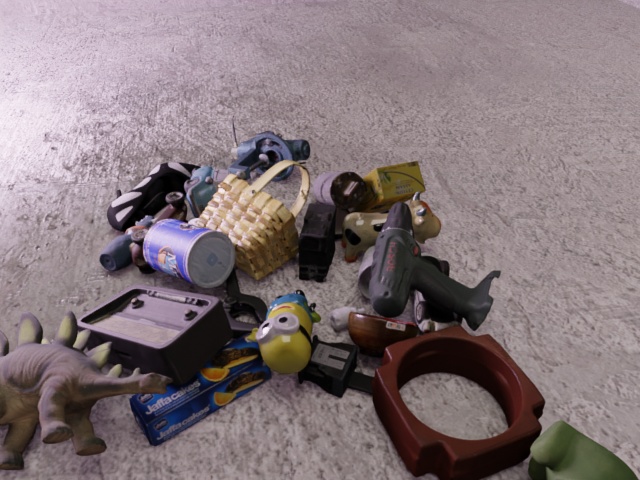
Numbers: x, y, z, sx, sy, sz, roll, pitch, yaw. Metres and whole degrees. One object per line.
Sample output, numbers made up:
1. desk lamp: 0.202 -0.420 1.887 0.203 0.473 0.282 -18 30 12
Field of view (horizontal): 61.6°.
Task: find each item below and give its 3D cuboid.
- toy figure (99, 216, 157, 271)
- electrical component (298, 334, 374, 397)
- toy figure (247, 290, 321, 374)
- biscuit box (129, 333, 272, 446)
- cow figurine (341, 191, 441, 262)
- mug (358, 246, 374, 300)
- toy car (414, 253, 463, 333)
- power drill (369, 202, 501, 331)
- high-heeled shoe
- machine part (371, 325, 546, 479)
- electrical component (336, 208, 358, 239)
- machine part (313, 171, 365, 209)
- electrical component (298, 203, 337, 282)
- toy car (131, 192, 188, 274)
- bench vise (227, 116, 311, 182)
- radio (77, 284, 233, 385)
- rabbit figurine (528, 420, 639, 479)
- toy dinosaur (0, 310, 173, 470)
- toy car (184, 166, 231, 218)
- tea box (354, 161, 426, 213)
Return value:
1. toy figure: -0.374 0.004 1.068 0.064 0.057 0.154 18 36 12
2. electrical component: 0.031 0.200 0.827 0.119 0.047 0.075 15 41 20
3. toy figure: -0.045 0.136 0.830 0.089 0.082 0.180 45 11 -6
4. biscuit box: -0.170 0.216 0.791 0.203 0.059 0.063 -26 45 -30
5. cow figurine: 0.140 -0.026 1.057 0.195 0.127 0.085 -3 41 0
6. mug: 0.109 0.043 0.990 0.081 0.109 0.107 -3 24 5
7. toy car: 0.202 0.095 0.960 0.073 0.056 0.202 5 39 -4
8. power drill: 0.187 0.046 0.887 0.207 0.086 0.232 27 49 1
9. high-heeled shoe: -0.342 -0.094 1.179 0.249 0.086 0.145 -18 44 -15
10. machine part: 0.189 0.229 0.760 0.201 0.087 0.202 -13 38 -18
11. electrical component: 0.039 -0.036 1.139 0.102 0.045 0.078 -11 67 -11
12. machine part: 0.037 -0.107 1.142 0.079 0.079 0.243 -8 9 -12
13. electrical component: -0.002 -0.003 1.035 0.058 0.114 0.134 9 40 7
14. toy car: -0.309 -0.018 1.071 0.053 0.089 0.202 8 37 13
15. bench vise: -0.151 -0.197 1.286 0.224 0.128 0.240 14 35 21
16. radio: -0.255 0.136 0.830 0.230 0.073 0.131 6 31 35
17. rabbit figurine: 0.296 0.333 0.632 0.159 0.121 0.170 34 66 26
18. toy dinosaur: -0.415 0.204 0.738 0.472 0.104 0.199 -10 48 13
19. toy car: -0.224 -0.102 1.159 0.103 0.109 0.162 -12 29 5
20. tea box: 0.138 -0.105 1.130 0.098 0.068 0.169 -13 -4 -15
